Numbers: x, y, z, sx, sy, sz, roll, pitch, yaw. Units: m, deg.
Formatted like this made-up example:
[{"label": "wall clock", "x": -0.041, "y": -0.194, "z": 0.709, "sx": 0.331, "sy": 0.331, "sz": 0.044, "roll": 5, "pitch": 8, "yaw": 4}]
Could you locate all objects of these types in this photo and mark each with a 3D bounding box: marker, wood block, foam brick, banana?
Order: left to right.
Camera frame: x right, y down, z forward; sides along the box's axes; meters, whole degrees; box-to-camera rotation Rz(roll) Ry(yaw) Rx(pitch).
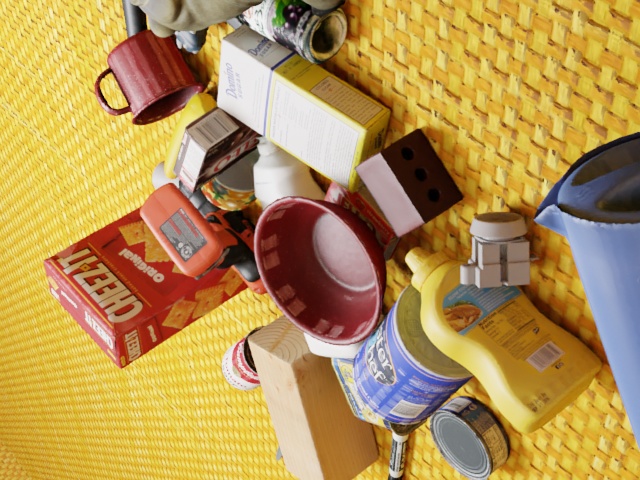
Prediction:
[{"label": "banana", "x": -0.151, "y": -0.128, "z": 1.247, "sx": 0.037, "sy": 0.069, "sz": 0.198, "roll": 26, "pitch": 161, "yaw": -11}, {"label": "wood block", "x": -0.006, "y": 0.195, "z": 1.296, "sx": 0.090, "sy": 0.090, "sz": 0.206, "roll": 22, "pitch": 135, "yaw": 48}, {"label": "marker", "x": 0.093, "y": 0.260, "z": 1.276, "sx": 0.020, "sy": 0.020, "sz": 0.121, "roll": 39, "pitch": 146, "yaw": 32}, {"label": "foam brick", "x": 0.080, "y": -0.052, "z": 0.964, "sx": 0.078, "sy": 0.052, "sz": 0.051, "roll": 57, "pitch": 152, "yaw": 0}]

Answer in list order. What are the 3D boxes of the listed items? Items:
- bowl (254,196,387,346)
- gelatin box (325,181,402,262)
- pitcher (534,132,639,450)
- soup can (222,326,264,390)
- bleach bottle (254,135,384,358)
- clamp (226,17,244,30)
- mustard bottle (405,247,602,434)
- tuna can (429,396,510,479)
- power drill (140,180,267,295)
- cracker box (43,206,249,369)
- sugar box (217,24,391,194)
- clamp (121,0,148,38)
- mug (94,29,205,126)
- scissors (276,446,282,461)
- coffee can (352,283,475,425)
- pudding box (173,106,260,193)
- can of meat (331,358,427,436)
[{"label": "bowl", "x": 0.011, "y": 0.022, "z": 1.057, "sx": 0.162, "sy": 0.055, "sz": 0.162, "roll": 23, "pitch": 128, "yaw": 32}, {"label": "gelatin box", "x": 0.043, "y": -0.025, "z": 1.069, "sx": 0.089, "sy": 0.030, "sz": 0.073, "roll": 48, "pitch": 149, "yaw": 17}, {"label": "pitcher", "x": 0.260, "y": 0.052, "z": 0.720, "sx": 0.149, "sy": 0.145, "sz": 0.243, "roll": 31, "pitch": 146, "yaw": 60}, {"label": "soup can", "x": -0.084, "y": 0.157, "z": 1.407, "sx": 0.068, "sy": 0.068, "sz": 0.102, "roll": 57, "pitch": 152, "yaw": 4}, {"label": "bleach bottle", "x": -0.008, "y": 0.001, "z": 1.145, "sx": 0.103, "sy": 0.068, "sz": 0.251, "roll": -3, "pitch": 112, "yaw": 51}, {"label": "clamp", "x": -0.112, "y": -0.289, "z": 1.053, "sx": 0.165, "sy": 0.036, "sz": 0.210, "roll": 1, "pitch": 121, "yaw": 57}, {"label": "mustard bottle", "x": 0.146, "y": 0.074, "z": 0.934, "sx": 0.192, "sy": 0.096, "sz": 0.058, "roll": 45, "pitch": 149, "yaw": 23}, {"label": "tuna can", "x": 0.156, "y": 0.206, "z": 1.110, "sx": 0.086, "sy": 0.033, "sz": 0.086, "roll": 38, "pitch": 145, "yaw": 33}, {"label": "power drill", "x": -0.131, "y": -0.018, "z": 1.228, "sx": 0.184, "sy": 0.057, "sz": 0.187, "roll": 49, "pitch": -168, "yaw": 15}, {"label": "cracker box", "x": -0.211, "y": 0.039, "z": 1.338, "sx": 0.164, "sy": 0.213, "sz": 0.072, "roll": 40, "pitch": 147, "yaw": 31}, {"label": "sugar box", "x": -0.019, "y": -0.128, "z": 1.028, "sx": 0.176, "sy": 0.048, "sz": 0.093, "roll": 37, "pitch": 145, "yaw": 20}, {"label": "clamp", "x": -0.228, "y": -0.313, "z": 1.213, "sx": 0.120, "sy": 0.039, "sz": 0.172, "roll": 43, "pitch": 142, "yaw": 17}, {"label": "mug", "x": -0.202, "y": -0.184, "z": 1.221, "sx": 0.081, "sy": 0.117, "sz": 0.093, "roll": 61, "pitch": 165, "yaw": 5}, {"label": "scissors", "x": -0.031, "y": 0.282, "z": 1.496, "sx": 0.096, "sy": 0.016, "sz": 0.202, "roll": 40, "pitch": 147, "yaw": 30}, {"label": "coffee can", "x": 0.099, "y": 0.109, "z": 1.035, "sx": 0.103, "sy": 0.102, "sz": 0.140, "roll": 51, "pitch": 151, "yaw": 13}, {"label": "pudding box", "x": -0.098, "y": -0.110, "z": 1.125, "sx": 0.039, "sy": 0.113, "sz": 0.090, "roll": 48, "pitch": 151, "yaw": 11}, {"label": "can of meat", "x": 0.066, "y": 0.159, "z": 1.184, "sx": 0.084, "sy": 0.057, "sz": 0.102, "roll": 4, "pitch": 120, "yaw": 59}]
